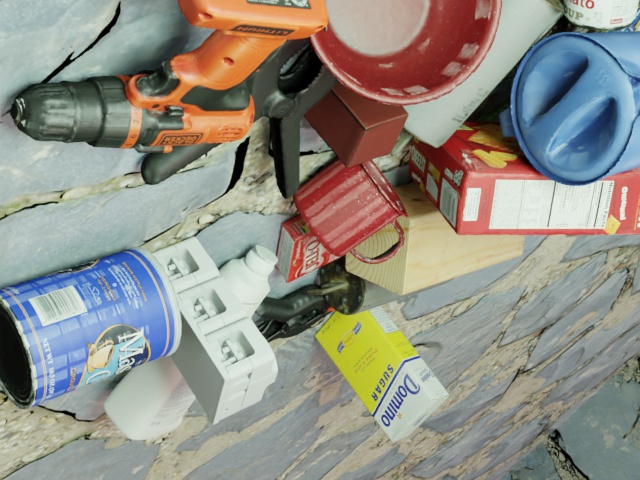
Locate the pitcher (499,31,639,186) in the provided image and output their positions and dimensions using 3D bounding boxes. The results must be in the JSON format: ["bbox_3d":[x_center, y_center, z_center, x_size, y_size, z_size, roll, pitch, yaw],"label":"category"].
[{"bbox_3d":[0.296,-0.133,0.997,0.242,0.149,0.145,-13,137,-37],"label":"pitcher"}]

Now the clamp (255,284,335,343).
[{"bbox_3d":[-0.042,0.086,1.242,0.171,0.039,0.120,-26,161,-38],"label":"clamp"}]

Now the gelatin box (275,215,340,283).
[{"bbox_3d":[-0.008,0.001,1.145,0.073,0.030,0.089,-26,154,-23],"label":"gelatin box"}]

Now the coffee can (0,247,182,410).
[{"bbox_3d":[-0.205,0.073,0.917,0.140,0.103,0.103,-19,151,-35],"label":"coffee can"}]

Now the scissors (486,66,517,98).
[{"bbox_3d":[0.192,-0.153,1.090,0.201,0.016,0.096,16,135,-41],"label":"scissors"}]

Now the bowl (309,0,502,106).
[{"bbox_3d":[0.053,-0.182,0.797,0.162,0.162,0.055,-31,-163,-13],"label":"bowl"}]

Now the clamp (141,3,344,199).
[{"bbox_3d":[-0.034,-0.113,0.883,0.164,0.036,0.210,11,126,-49],"label":"clamp"}]

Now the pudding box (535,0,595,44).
[{"bbox_3d":[0.252,-0.229,1.065,0.113,0.039,0.090,-43,156,14],"label":"pudding box"}]

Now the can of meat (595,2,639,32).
[{"bbox_3d":[0.342,-0.220,1.120,0.102,0.084,0.057,-48,-165,-10],"label":"can of meat"}]

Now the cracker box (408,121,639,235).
[{"bbox_3d":[0.214,-0.066,1.060,0.213,0.164,0.072,-1,114,-12],"label":"cracker box"}]

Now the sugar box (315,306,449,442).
[{"bbox_3d":[0.077,0.161,1.368,0.048,0.176,0.093,-6,142,-49],"label":"sugar box"}]

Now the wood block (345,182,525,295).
[{"bbox_3d":[0.136,-0.015,1.204,0.205,0.091,0.090,-15,118,-40],"label":"wood block"}]

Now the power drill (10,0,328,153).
[{"bbox_3d":[-0.096,-0.121,0.717,0.184,0.057,0.188,-7,161,-37],"label":"power drill"}]

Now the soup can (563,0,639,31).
[{"bbox_3d":[0.258,-0.249,0.962,0.068,0.069,0.102,-23,131,-28],"label":"soup can"}]

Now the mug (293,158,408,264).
[{"bbox_3d":[0.034,-0.028,1.054,0.081,0.117,0.093,-36,-170,11],"label":"mug"}]

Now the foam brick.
[{"bbox_3d":[0.029,-0.111,0.931,0.052,0.078,0.051,-20,150,-33],"label":"foam brick"}]

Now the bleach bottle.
[{"bbox_3d":[-0.125,0.104,1.135,0.251,0.068,0.102,-50,162,20],"label":"bleach bottle"}]
